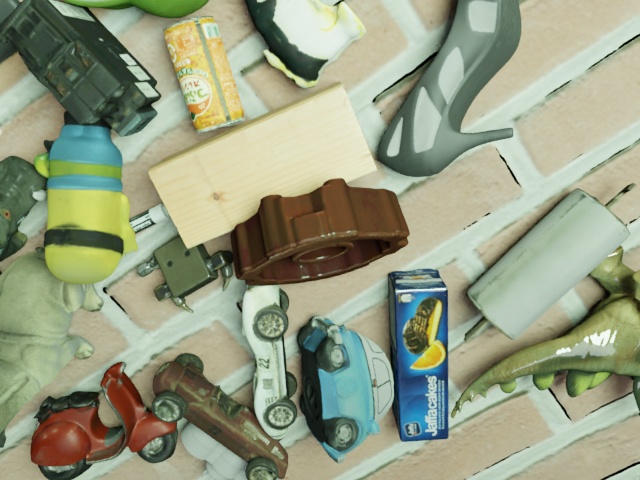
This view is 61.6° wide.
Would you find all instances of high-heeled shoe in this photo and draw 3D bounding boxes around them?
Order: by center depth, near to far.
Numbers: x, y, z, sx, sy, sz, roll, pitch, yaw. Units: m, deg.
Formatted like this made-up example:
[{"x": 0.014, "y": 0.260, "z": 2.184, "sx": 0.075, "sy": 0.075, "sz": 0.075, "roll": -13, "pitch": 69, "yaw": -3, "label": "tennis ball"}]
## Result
[{"x": 0.123, "y": -0.190, "z": 0.549, "sx": 0.145, "sy": 0.086, "sz": 0.248, "roll": -1, "pitch": 91, "yaw": 32, "label": "high-heeled shoe"}]

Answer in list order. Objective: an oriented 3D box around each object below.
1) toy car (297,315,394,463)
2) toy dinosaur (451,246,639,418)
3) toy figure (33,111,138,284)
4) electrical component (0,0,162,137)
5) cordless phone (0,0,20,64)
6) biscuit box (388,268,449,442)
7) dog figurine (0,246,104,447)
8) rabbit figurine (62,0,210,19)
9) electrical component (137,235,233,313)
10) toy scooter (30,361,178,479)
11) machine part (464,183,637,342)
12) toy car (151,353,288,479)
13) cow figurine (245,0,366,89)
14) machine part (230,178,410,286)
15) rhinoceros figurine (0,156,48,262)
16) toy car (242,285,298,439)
[{"x": 0.034, "y": 0.167, "z": 0.637, "sx": 0.103, "sy": 0.109, "sz": 0.161, "roll": -6, "pitch": 97, "yaw": -22, "label": "toy car"}, {"x": 0.370, "y": 0.103, "z": 0.608, "sx": 0.472, "sy": 0.105, "sz": 0.198, "roll": -13, "pitch": 110, "yaw": 9, "label": "toy dinosaur"}, {"x": -0.249, "y": -0.044, "z": 0.563, "sx": 0.082, "sy": 0.089, "sz": 0.180, "roll": 4, "pitch": 96, "yaw": 17, "label": "toy figure"}, {"x": -0.219, "y": -0.163, "z": 0.521, "sx": 0.058, "sy": 0.115, "sz": 0.134, "roll": -39, "pitch": 101, "yaw": 14, "label": "electrical component"}, {"x": -0.398, "y": -0.213, "z": 0.536, "sx": 0.184, "sy": 0.089, "sz": 0.146, "roll": -35, "pitch": 102, "yaw": -1, "label": "cordless phone"}, {"x": 0.118, "y": 0.139, "z": 0.640, "sx": 0.063, "sy": 0.059, "sz": 0.202, "roll": -4, "pitch": 108, "yaw": 2, "label": "biscuit box"}, {"x": -0.323, "y": 0.102, "z": 0.565, "sx": 0.121, "sy": 0.191, "sz": 0.172, "roll": -2, "pitch": 106, "yaw": 1, "label": "dog figurine"}, {"x": -0.177, "y": -0.272, "z": 0.483, "sx": 0.159, "sy": 0.121, "sz": 0.170, "roll": -31, "pitch": 102, "yaw": 16, "label": "rabbit figurine"}, {"x": -0.151, "y": 0.036, "z": 0.622, "sx": 0.102, "sy": 0.045, "sz": 0.078, "roll": -36, "pitch": 76, "yaw": 8, "label": "electrical component"}, {"x": -0.273, "y": 0.217, "z": 0.661, "sx": 0.184, "sy": 0.075, "sz": 0.135, "roll": -9, "pitch": 107, "yaw": 0, "label": "toy scooter"}, {"x": 0.249, "y": 0.028, "z": 0.597, "sx": 0.079, "sy": 0.079, "sz": 0.243, "roll": 40, "pitch": 103, "yaw": -11, "label": "machine part"}, {"x": -0.112, "y": 0.214, "z": 0.650, "sx": 0.202, "sy": 0.089, "sz": 0.053, "roll": 39, "pitch": 107, "yaw": -10, "label": "toy car"}, {"x": -0.041, "y": -0.235, "z": 0.524, "sx": 0.167, "sy": 0.068, "sz": 0.098, "roll": 44, "pitch": 108, "yaw": -11, "label": "cow figurine"}, {"x": -0.001, "y": -0.002, "z": 0.542, "sx": 0.179, "sy": 0.179, "sz": 0.056, "roll": -15, "pitch": 74, "yaw": 5, "label": "machine part"}, {"x": -0.364, "y": -0.004, "z": 0.567, "sx": 0.073, "sy": 0.112, "sz": 0.190, "roll": 36, "pitch": 80, "yaw": -13, "label": "rhinoceros figurine"}, {"x": -0.059, "y": 0.137, "z": 0.634, "sx": 0.056, "sy": 0.073, "sz": 0.201, "roll": -4, "pitch": 107, "yaw": -1, "label": "toy car"}]
